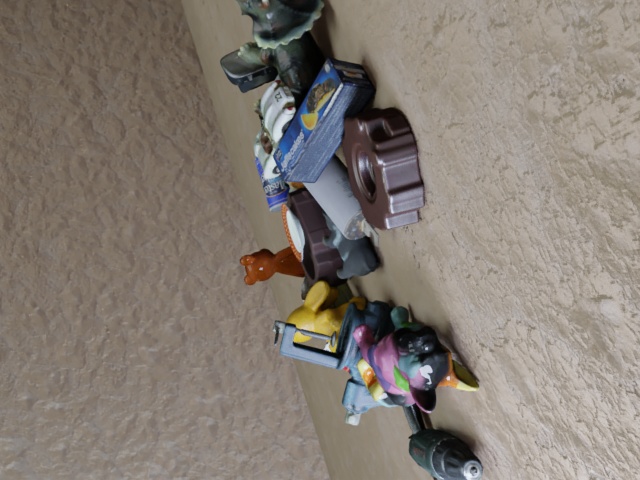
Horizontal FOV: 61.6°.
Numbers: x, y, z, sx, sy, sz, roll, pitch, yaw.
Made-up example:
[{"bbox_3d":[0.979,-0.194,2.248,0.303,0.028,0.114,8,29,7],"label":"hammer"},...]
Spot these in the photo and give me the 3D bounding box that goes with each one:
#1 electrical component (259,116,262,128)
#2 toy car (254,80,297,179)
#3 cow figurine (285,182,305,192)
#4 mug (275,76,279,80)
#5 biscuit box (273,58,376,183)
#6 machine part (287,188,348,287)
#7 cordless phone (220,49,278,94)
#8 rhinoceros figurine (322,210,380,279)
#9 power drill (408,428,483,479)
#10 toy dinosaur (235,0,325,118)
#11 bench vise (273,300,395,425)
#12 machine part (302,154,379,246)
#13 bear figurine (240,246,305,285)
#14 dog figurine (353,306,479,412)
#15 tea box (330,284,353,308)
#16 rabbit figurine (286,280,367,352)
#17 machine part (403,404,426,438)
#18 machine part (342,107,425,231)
[{"bbox_3d":[-0.058,-0.198,1.101,0.058,0.115,0.134,-115,13,-51],"label":"electrical component"},{"bbox_3d":[-0.074,-0.178,0.898,0.201,0.056,0.073,113,137,-61],"label":"toy car"},{"bbox_3d":[-0.062,-0.166,1.261,0.098,0.068,0.167,70,-177,-62],"label":"cow figurine"},{"bbox_3d":[-0.067,-0.302,1.118,0.107,0.081,0.109,112,159,-56],"label":"mug"},{"bbox_3d":[0.000,-0.171,0.808,0.202,0.063,0.059,-53,50,42],"label":"biscuit box"},{"bbox_3d":[-0.002,-0.004,1.191,0.201,0.087,0.201,90,160,-59],"label":"machine part"},{"bbox_3d":[-0.123,-0.371,1.070,0.088,0.147,0.184,66,172,-6],"label":"cordless phone"},{"bbox_3d":[0.045,-0.020,0.980,0.112,0.073,0.190,104,147,-70],"label":"rhinoceros figurine"},{"bbox_3d":[0.205,0.394,0.813,0.232,0.086,0.207,158,91,-80],"label":"power drill"},{"bbox_3d":[-0.037,-0.271,0.918,0.192,0.131,0.404,28,146,56],"label":"toy dinosaur"},{"bbox_3d":[0.029,0.203,0.950,0.129,0.241,0.223,-108,33,-82],"label":"bench vise"},{"bbox_3d":[0.028,-0.084,0.897,0.243,0.079,0.079,54,160,31],"label":"machine part"},{"bbox_3d":[-0.101,0.045,1.375,0.132,0.196,0.120,-90,-7,-47],"label":"bear figurine"},{"bbox_3d":[0.138,0.198,0.787,0.219,0.108,0.191,-144,39,-66],"label":"dog figurine"},{"bbox_3d":[0.046,0.187,1.273,0.169,0.068,0.098,90,158,-50],"label":"tea box"},{"bbox_3d":[0.008,0.168,1.113,0.121,0.173,0.162,38,-128,-66],"label":"rabbit figurine"},{"bbox_3d":[0.162,0.291,0.966,0.084,0.039,0.139,137,117,-71],"label":"machine part"},{"bbox_3d":[0.082,-0.098,0.746,0.179,0.056,0.179,163,89,-79],"label":"machine part"}]
